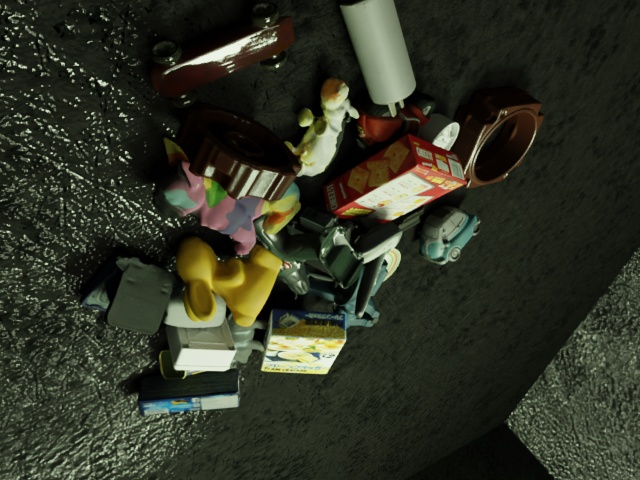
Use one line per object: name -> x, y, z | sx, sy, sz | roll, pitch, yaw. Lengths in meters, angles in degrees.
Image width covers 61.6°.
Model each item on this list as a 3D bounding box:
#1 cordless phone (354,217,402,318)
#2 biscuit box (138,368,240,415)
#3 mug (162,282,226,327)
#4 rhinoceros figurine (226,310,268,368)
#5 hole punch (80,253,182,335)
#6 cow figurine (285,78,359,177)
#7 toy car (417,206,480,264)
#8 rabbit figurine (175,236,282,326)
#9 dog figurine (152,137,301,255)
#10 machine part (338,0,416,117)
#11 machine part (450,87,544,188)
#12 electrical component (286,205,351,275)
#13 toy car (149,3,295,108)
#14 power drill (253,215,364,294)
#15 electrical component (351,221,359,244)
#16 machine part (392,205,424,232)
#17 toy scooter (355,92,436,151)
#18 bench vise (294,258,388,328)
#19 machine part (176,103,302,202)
cordless phone -> 0.095, 0.058, 1.049 | 0.146, 0.089, 0.184 | 78, 29, -77
biscuit box -> -0.269, 0.313, 1.111 | 0.203, 0.063, 0.059 | -2, 133, -7
mug -> -0.233, 0.112, 0.979 | 0.107, 0.081, 0.109 | -4, 121, -34
rhinoceros figurine -> -0.178, 0.216, 1.139 | 0.112, 0.073, 0.190 | -10, 134, -36
hole punch -> -0.314, 0.084, 0.885 | 0.142, 0.092, 0.115 | 33, 74, -50
cow figurine -> 0.012, -0.183, 0.890 | 0.098, 0.068, 0.167 | 0, 132, -49
toy car -> 0.304, -0.026, 1.290 | 0.161, 0.109, 0.102 | -43, 127, -11
rabbit figurine -> -0.177, 0.067, 0.930 | 0.173, 0.122, 0.162 | 33, 71, -18
dog figurine -> -0.147, -0.083, 0.826 | 0.191, 0.109, 0.219 | -38, 141, -2
machine part -> 0.089, -0.294, 0.807 | 0.079, 0.079, 0.242 | -34, 130, -8
machine part -> 0.371, -0.218, 1.157 | 0.201, 0.087, 0.200 | -13, 137, -30
electrical component -> -0.002, -0.003, 1.021 | 0.058, 0.115, 0.134 | -53, 153, -32
toy car -> -0.129, -0.247, 0.711 | 0.202, 0.053, 0.089 | -28, 147, -9
power drill -> -0.023, 0.030, 0.966 | 0.086, 0.208, 0.231 | -51, 126, -23
electrical component -> 0.096, -0.016, 1.180 | 0.094, 0.021, 0.063 | 14, 119, -49
machine part -> 0.169, -0.024, 1.149 | 0.084, 0.039, 0.139 | -36, 171, -35
toy scooter -> 0.126, -0.198, 0.973 | 0.184, 0.075, 0.135 | -12, 137, -40
bench vise -> 0.033, 0.109, 1.184 | 0.240, 0.129, 0.223 | 15, 129, -26
machine part -> -0.114, -0.123, 0.760 | 0.179, 0.179, 0.056 | 5, 128, -44
